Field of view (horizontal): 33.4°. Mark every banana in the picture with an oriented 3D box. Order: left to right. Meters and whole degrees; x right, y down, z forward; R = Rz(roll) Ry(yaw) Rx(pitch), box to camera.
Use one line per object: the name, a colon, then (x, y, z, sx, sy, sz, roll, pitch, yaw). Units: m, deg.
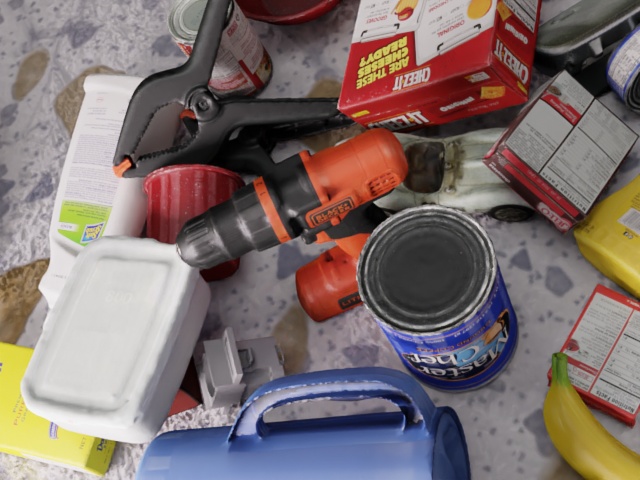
banana: (0.234, 0.164, 0.770, 0.198, 0.037, 0.070, 35, 123, 21)

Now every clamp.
clamp: (-0.093, -0.118, 0.949, 0.210, 0.036, 0.164, -44, 102, 5)
clamp: (-0.048, -0.099, 0.995, 0.172, 0.039, 0.120, 29, 68, 25)

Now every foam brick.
foam brick: (-0.139, 0.109, 0.917, 0.053, 0.051, 0.078, -21, 61, 6)

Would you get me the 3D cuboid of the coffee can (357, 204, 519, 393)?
coffee can: (0.094, 0.049, 0.820, 0.103, 0.140, 0.103, -7, 64, 14)

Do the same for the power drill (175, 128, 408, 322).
power drill: (-0.006, 0.001, 0.848, 0.184, 0.187, 0.057, -24, 62, 4)

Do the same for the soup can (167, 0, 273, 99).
soup can: (-0.094, -0.185, 1.011, 0.069, 0.102, 0.068, -8, 63, 16)

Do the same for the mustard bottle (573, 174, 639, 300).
mustard bottle: (0.299, -0.040, 0.844, 0.191, 0.058, 0.096, -43, 49, -6)

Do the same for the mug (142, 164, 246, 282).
mug: (-0.120, -0.008, 0.953, 0.117, 0.093, 0.081, -22, 61, 42)

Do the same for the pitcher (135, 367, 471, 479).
pitcher: (-0.014, 0.184, 0.794, 0.243, 0.145, 0.149, -5, 67, 19)

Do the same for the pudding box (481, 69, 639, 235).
pudding box: (0.196, -0.073, 0.864, 0.090, 0.039, 0.113, 42, 59, -1)

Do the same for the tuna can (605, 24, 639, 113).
tuna can: (0.281, -0.148, 0.886, 0.086, 0.086, 0.034, -32, 59, 1)

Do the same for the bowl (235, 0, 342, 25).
bowl: (-0.024, -0.269, 1.057, 0.162, 0.055, 0.162, -7, 64, 14)

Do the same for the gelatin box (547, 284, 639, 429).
gelatin box: (0.228, 0.089, 0.823, 0.073, 0.030, 0.089, 26, 75, 25)

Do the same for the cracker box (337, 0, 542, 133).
cracker box: (0.114, -0.208, 0.944, 0.164, 0.072, 0.213, -11, 59, 43)

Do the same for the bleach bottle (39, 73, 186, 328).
bleach bottle: (-0.209, -0.031, 1.000, 0.103, 0.068, 0.250, 7, 71, 29)

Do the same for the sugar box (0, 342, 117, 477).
sugar box: (-0.258, 0.143, 0.941, 0.176, 0.048, 0.093, 8, 68, 19)
